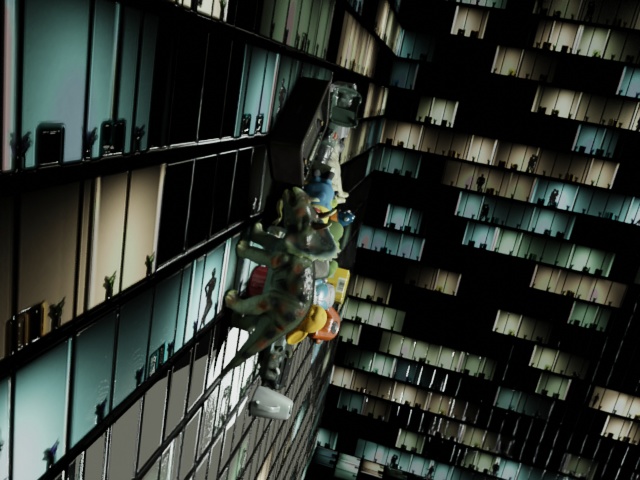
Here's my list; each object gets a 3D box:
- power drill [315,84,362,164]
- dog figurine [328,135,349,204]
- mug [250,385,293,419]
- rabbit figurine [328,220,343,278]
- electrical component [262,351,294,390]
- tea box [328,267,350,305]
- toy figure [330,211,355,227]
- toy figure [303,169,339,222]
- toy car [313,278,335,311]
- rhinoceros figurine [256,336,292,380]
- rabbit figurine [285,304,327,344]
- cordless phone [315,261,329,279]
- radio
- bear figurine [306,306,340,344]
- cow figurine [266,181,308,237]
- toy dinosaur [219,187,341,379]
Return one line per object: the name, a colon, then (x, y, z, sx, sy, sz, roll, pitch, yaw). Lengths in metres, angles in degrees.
power drill: (0.033, -0.283, 1.362, 0.207, 0.086, 0.232, 135, -33, -74)
dog figurine: (0.008, -0.198, 1.482, 0.172, 0.121, 0.190, -62, 149, -69)
mug: (-0.131, 0.451, 1.470, 0.109, 0.107, 0.081, 73, 30, -76)
rabbit figurine: (-0.003, -0.004, 1.455, 0.170, 0.159, 0.121, 121, -8, -47)
electrical component: (-0.123, 0.376, 1.572, 0.134, 0.058, 0.115, 50, 52, -79)
tea box: (-0.007, 0.118, 1.547, 0.068, 0.170, 0.098, 68, 38, -75)
toy figure: (0.019, -0.064, 1.488, 0.057, 0.155, 0.064, 89, 14, -55)
toy figure: (-0.011, -0.060, 1.169, 0.089, 0.082, 0.180, 43, 58, -62)
toy car: (-0.014, 0.149, 1.443, 0.162, 0.103, 0.109, -172, -92, -70)
rhinoceros figurine: (-0.113, 0.284, 1.450, 0.112, 0.073, 0.190, 86, 19, -64)
rabbit figurine: (-0.069, 0.185, 1.277, 0.162, 0.173, 0.122, 85, 16, -50)
cordless phone: (-0.054, 0.044, 1.231, 0.184, 0.147, 0.088, 27, 69, -84)
radio: (-0.039, -0.234, 1.161, 0.131, 0.073, 0.229, 91, 16, -52)
bear figurine: (-0.042, 0.225, 1.573, 0.131, 0.196, 0.120, 40, 68, -51)
cow figurine: (-0.073, -0.087, 1.205, 0.098, 0.068, 0.167, 74, 30, -60)
toy dinosaur: (-0.075, 0.094, 1.056, 0.131, 0.192, 0.404, -21, 123, -76)
